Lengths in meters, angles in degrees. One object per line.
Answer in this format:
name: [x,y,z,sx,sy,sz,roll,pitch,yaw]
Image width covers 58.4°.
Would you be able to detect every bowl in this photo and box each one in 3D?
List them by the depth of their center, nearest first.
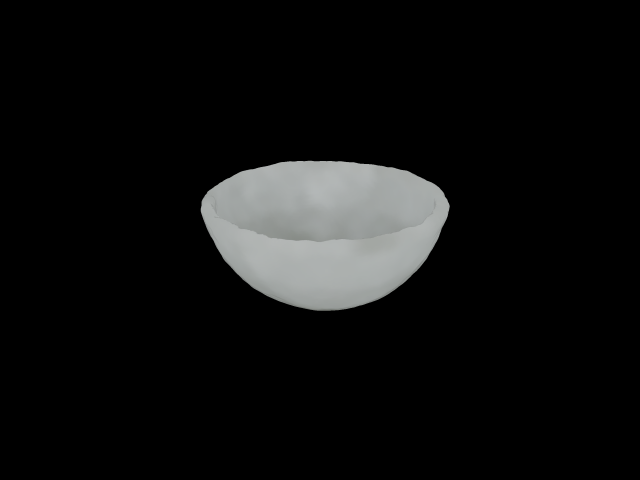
bowl: [0.004,0.001,0.400,0.167,0.075,0.167,0,24,0]
